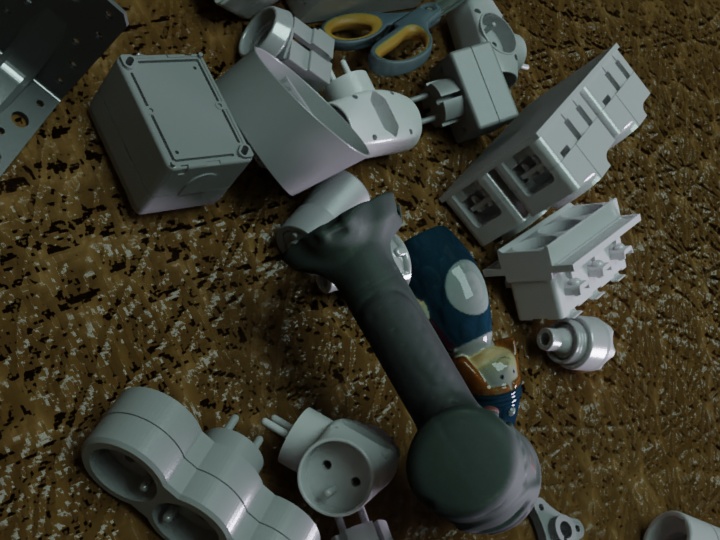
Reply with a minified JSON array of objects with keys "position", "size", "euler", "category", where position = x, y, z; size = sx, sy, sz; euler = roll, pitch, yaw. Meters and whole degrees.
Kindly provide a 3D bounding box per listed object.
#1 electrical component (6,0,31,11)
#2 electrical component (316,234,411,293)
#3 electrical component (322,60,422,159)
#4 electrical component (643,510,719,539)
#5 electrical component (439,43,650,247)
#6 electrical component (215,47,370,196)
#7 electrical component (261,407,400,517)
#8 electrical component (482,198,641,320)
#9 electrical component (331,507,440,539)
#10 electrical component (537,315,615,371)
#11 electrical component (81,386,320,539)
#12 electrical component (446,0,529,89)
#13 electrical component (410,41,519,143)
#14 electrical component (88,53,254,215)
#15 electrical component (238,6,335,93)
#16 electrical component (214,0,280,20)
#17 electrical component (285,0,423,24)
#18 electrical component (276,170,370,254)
[{"position":[-0.206,-0.171,0.641],"size":[0.040,0.040,0.046],"euler":[13,64,-37],"category":"electrical component"},{"position":[0.000,0.000,0.721],"size":[0.062,0.048,0.048],"euler":[-16,77,-36],"category":"electrical component"},{"position":[-0.003,-0.119,0.787],"size":[0.077,0.043,0.079],"euler":[-16,77,-46],"category":"electrical component"},{"position":[0.246,0.212,0.807],"size":[0.047,0.055,0.055],"euler":[28,50,-22],"category":"electrical component"},{"position":[0.157,-0.100,0.873],"size":[0.060,0.105,0.186],"euler":[51,44,-7],"category":"electrical component"},{"position":[-0.046,-0.098,0.699],"size":[0.099,0.064,0.099],"euler":[56,5,-8],"category":"electrical component"},{"position":[-0.021,0.106,0.626],"size":[0.079,0.043,0.077],"euler":[28,4,11],"category":"electrical component"},{"position":[0.165,-0.008,0.855],"size":[0.121,0.079,0.063],"euler":[-30,110,-47],"category":"electrical component"},{"position":[0.004,0.169,0.623],"size":[0.083,0.047,0.075],"euler":[3,54,-41],"category":"electrical component"},{"position":[0.164,0.056,0.834],"size":[0.062,0.043,0.043],"euler":[8,61,-37],"category":"electrical component"},{"position":[-0.076,0.111,0.580],"size":[0.138,0.052,0.073],"euler":[44,45,-13],"category":"electrical component"},{"position":[0.118,-0.191,0.936],"size":[0.079,0.044,0.077],"euler":[3,64,-40],"category":"electrical component"},{"position":[0.075,-0.137,0.862],"size":[0.077,0.047,0.065],"euler":[-21,89,-20],"category":"electrical component"},{"position":[-0.121,-0.087,0.656],"size":[0.062,0.061,0.096],"euler":[-13,68,-43],"category":"electrical component"},{"position":[-0.052,-0.154,0.763],"size":[0.055,0.048,0.066],"euler":[31,49,-34],"category":"electrical component"},{"position":[-0.075,-0.222,0.758],"size":[0.061,0.096,0.061],"euler":[64,15,7],"category":"electrical component"},{"position":[0.011,-0.250,0.842],"size":[0.150,0.089,0.061],"euler":[-22,82,-46],"category":"electrical component"},{"position":[-0.027,-0.032,0.718],"size":[0.044,0.044,0.065],"euler":[46,49,-11],"category":"electrical component"}]
